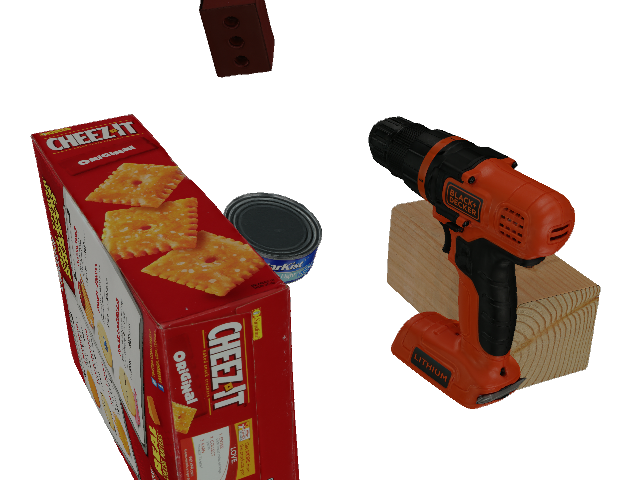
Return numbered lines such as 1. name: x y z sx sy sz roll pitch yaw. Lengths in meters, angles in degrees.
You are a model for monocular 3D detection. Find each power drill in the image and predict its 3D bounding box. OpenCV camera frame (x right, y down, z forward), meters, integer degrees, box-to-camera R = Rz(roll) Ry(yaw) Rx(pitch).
1. power drill: 0.096 0.015 0.787 0.057 0.188 0.185 -19 36 -31

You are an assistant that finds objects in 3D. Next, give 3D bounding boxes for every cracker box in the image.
1. cracker box: -0.086 0.047 0.580 0.072 0.164 0.214 -16 34 -22

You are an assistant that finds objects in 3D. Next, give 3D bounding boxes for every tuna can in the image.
1. tuna can: -0.044 -0.002 0.913 0.086 0.034 0.086 11 39 -9

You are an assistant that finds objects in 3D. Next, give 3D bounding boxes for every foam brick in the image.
1. foam brick: -0.075 -0.194 0.964 0.053 0.051 0.078 -6 -42 7

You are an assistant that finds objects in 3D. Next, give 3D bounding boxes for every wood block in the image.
1. wood block: 0.153 0.040 0.993 0.090 0.090 0.206 -11 30 -24
